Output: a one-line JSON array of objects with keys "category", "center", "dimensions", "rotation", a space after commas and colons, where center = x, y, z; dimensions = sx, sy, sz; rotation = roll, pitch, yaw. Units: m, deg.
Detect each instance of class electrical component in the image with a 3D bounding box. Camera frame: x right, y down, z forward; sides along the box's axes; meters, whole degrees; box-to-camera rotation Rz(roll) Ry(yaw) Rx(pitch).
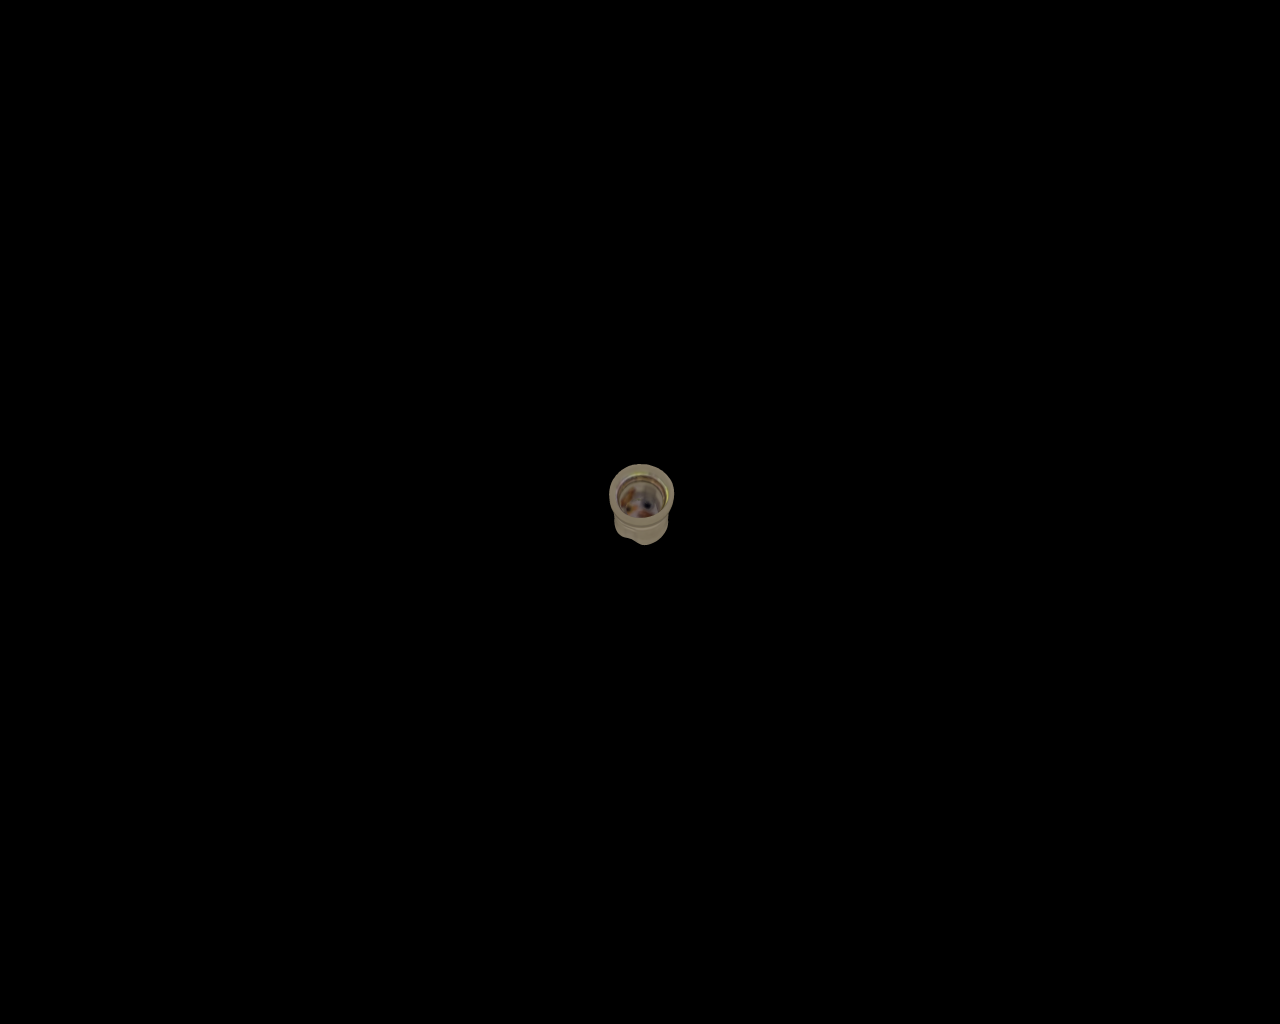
[{"category": "electrical component", "center": [0.001, -0.003, 0.650], "dimensions": [0.040, 0.040, 0.046], "rotation": [0, -26, 0]}]
